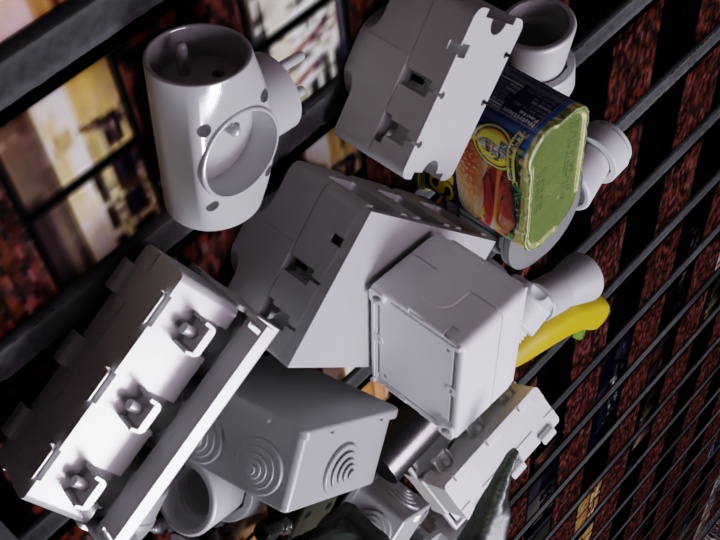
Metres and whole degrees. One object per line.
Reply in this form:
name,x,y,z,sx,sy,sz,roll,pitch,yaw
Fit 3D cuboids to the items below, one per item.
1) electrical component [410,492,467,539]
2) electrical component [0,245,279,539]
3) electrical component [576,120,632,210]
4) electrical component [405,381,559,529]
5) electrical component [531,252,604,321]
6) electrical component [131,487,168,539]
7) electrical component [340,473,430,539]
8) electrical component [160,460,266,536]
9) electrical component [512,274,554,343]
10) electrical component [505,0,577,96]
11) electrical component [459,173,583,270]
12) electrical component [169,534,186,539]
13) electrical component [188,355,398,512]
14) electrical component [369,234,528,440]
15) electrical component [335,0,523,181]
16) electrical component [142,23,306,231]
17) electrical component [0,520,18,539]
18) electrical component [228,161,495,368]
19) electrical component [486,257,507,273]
electrical component,0.066,0.225,0.938,0.081,0.064,0.042,-19,136,-47
electrical component,-0.103,0.055,0.489,0.063,0.079,0.121,37,88,-40
electrical component,0.165,-0.077,0.784,0.055,0.045,0.045,-43,150,-22
electrical component,0.105,0.149,0.902,0.121,0.063,0.078,-44,109,-21
electrical component,0.165,0.016,0.891,0.065,0.044,0.044,-25,140,-37
electrical component,-0.116,0.109,0.562,0.035,0.035,0.061,10,110,-60
electrical component,0.005,0.205,0.820,0.099,0.048,0.100,-58,164,6
electrical component,-0.082,0.125,0.619,0.055,0.045,0.045,-5,124,-56
electrical component,0.118,0.038,0.837,0.062,0.043,0.043,-52,152,-2
electrical component,0.105,-0.126,0.638,0.045,0.045,0.055,-45,151,-18
electrical component,0.110,-0.045,0.726,0.080,0.051,0.080,-38,148,-29
electrical component,-0.125,0.189,0.627,0.078,0.040,0.040,-58,152,6
electrical component,-0.042,0.086,0.585,0.100,0.100,0.048,-2,110,-56
electrical component,0.047,0.037,0.570,0.061,0.062,0.096,-39,148,-29
electrical component,0.031,-0.098,0.540,0.050,0.056,0.089,-5,125,-55
electrical component,-0.052,-0.067,0.458,0.079,0.044,0.077,-37,147,-31
electrical component,-0.189,0.168,0.482,0.096,0.061,0.062,-58,152,6
electrical component,0.000,0.000,0.593,0.150,0.062,0.089,8,113,-59
electrical component,0.064,0.031,0.709,0.080,0.080,0.051,-48,157,-13
